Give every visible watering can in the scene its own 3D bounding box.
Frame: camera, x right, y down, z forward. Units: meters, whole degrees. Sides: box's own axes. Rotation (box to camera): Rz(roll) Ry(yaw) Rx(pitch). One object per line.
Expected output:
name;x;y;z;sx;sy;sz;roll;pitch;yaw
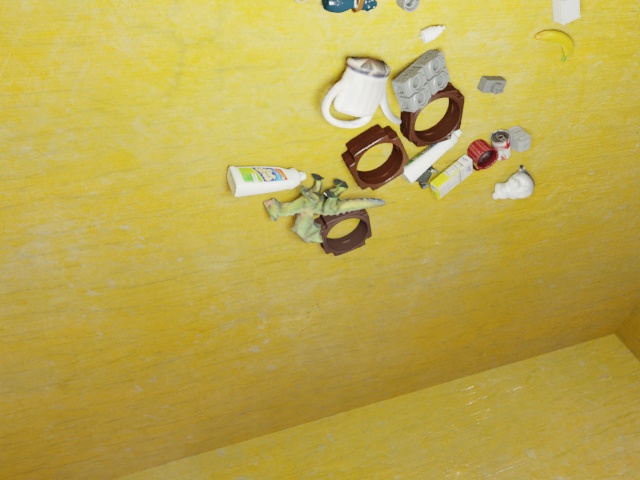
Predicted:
watering can;0.155;-0.448;1.590;0.349;0.219;0.106;-8;42;-37

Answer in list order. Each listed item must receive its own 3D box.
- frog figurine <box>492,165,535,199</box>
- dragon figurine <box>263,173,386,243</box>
frog figurine;0.789;-0.210;2.106;0.160;0.124;0.135;-34;-23;-8
dragon figurine;0.005;-0.091;1.807;0.409;0.238;0.125;15;33;-15
